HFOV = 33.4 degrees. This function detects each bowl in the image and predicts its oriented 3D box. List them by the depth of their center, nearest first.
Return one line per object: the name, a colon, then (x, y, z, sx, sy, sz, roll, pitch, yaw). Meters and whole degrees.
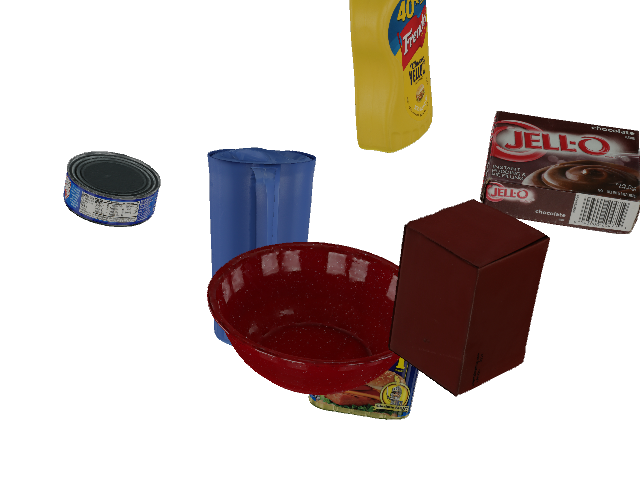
bowl: (-0.003, 0.063, 0.779, 0.162, 0.055, 0.162, 4, 29, -2)

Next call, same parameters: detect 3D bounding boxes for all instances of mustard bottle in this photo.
mustard bottle: (0.060, -0.179, 0.913, 0.058, 0.191, 0.096, 12, 34, 28)

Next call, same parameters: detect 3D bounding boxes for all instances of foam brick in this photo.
foam brick: (0.072, 0.027, 0.534, 0.052, 0.078, 0.051, -19, 38, -36)

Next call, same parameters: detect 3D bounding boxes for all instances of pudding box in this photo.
pudding box: (0.181, -0.052, 0.803, 0.113, 0.039, 0.090, 11, 43, 6)

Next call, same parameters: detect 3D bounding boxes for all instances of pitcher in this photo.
pitcher: (-0.076, 0.009, 1.322, 0.145, 0.243, 0.148, 11, 15, 36)

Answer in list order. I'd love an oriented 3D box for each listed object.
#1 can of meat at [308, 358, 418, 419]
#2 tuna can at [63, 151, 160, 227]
can of meat: (0.042, 0.115, 0.992, 0.102, 0.084, 0.057, 10, 19, 0)
tuna can: (-0.192, -0.047, 0.983, 0.086, 0.034, 0.086, 13, 29, -7)
